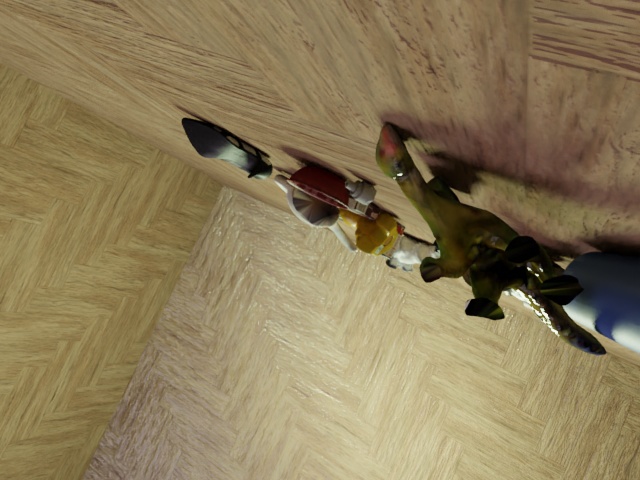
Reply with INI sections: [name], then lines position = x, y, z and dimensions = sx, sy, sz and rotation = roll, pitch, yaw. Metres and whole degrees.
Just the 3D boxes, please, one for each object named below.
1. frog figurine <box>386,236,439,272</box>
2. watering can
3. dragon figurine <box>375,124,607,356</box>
[frog figurine]
position = 0.306, 0.034, 1.659
dimensions = 0.136, 0.126, 0.157
rotation = 34, -42, -21
[watering can]
position = 0.005, -0.076, 1.517
dimensions = 0.346, 0.104, 0.225
rotation = 41, -4, -10
[dragon figurine]
position = 0.214, -0.006, 0.684
dimensions = 0.405, 0.121, 0.248
rotation = 35, 25, -29
